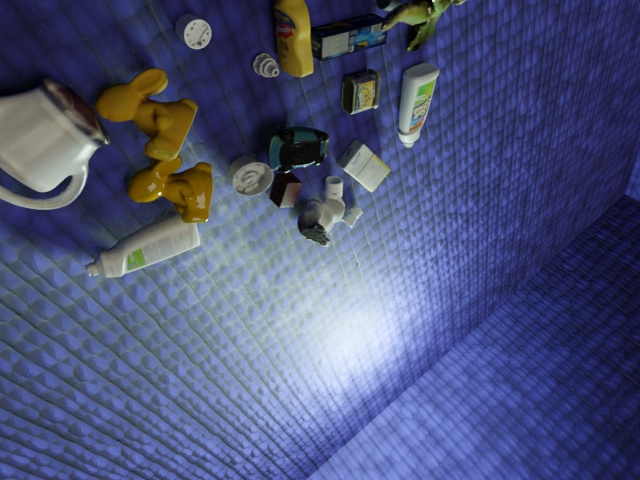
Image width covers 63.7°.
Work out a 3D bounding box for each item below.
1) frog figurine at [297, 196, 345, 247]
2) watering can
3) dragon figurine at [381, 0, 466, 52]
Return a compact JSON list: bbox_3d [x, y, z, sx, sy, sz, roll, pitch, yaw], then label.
[{"bbox_3d":[0.005,-0.075,1.498,0.135,0.122,0.163,53,46,-44],"label":"frog figurine"},{"bbox_3d":[-0.507,-0.185,0.859,0.225,0.105,0.341,-43,144,-8],"label":"watering can"},{"bbox_3d":[0.269,-0.559,1.277,0.414,0.123,0.238,-43,161,-17],"label":"dragon figurine"}]
